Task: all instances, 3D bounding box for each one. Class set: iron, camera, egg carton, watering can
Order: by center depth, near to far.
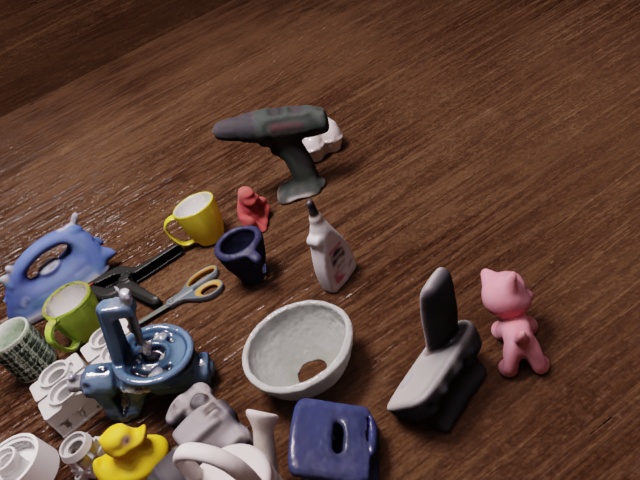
[{"bbox_3d":[-0.095,0.275,0.643,0.100,0.194,0.172,-14,38,11],"label":"watering can"},{"bbox_3d":[-0.169,0.275,0.759,0.137,0.101,0.142,-40,40,-22],"label":"camera"},{"bbox_3d":[-0.569,0.062,1.196,0.259,0.142,0.118,-41,40,-22],"label":"iron"},{"bbox_3d":[-0.013,-0.246,1.345,0.107,0.070,0.150,-32,38,-11],"label":"egg carton"}]

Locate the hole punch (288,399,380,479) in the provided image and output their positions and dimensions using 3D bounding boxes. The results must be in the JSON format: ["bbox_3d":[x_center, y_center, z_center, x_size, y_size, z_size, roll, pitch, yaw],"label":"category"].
[{"bbox_3d":[0.019,0.250,0.700,0.101,0.091,0.108,-12,38,14],"label":"hole punch"}]

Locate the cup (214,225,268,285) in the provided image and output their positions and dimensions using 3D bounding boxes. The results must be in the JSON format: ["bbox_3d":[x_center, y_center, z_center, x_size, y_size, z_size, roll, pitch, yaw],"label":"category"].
[{"bbox_3d":[-0.125,0.039,1.031,0.092,0.095,0.117,-38,39,-19],"label":"cup"}]

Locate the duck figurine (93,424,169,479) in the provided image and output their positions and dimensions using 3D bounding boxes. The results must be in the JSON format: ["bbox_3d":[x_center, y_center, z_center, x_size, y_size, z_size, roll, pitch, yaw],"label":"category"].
[{"bbox_3d":[-0.276,0.295,0.804,0.104,0.086,0.077,-23,37,0],"label":"duck figurine"}]

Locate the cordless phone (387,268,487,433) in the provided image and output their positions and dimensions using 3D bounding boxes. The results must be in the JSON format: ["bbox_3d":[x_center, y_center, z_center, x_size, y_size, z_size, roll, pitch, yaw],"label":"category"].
[{"bbox_3d":[0.132,0.132,0.707,0.093,0.185,0.148,13,50,38],"label":"cordless phone"}]

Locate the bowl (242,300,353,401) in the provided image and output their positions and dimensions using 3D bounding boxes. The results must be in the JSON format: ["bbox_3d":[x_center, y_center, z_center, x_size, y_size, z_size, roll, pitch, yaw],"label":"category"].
[{"bbox_3d":[-0.024,0.171,0.833,0.167,0.075,0.167,-14,38,12],"label":"bowl"}]

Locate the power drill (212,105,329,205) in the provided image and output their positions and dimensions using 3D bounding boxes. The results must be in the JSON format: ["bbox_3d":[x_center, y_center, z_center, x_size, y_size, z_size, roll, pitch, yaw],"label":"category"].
[{"bbox_3d":[-0.080,-0.181,1.184,0.229,0.209,0.075,-17,37,8],"label":"power drill"}]

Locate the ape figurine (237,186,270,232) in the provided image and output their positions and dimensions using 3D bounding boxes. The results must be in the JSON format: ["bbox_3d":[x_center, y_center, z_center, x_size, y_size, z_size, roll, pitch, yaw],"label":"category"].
[{"bbox_3d":[-0.142,-0.068,1.175,0.075,0.092,0.078,22,56,43],"label":"ape figurine"}]

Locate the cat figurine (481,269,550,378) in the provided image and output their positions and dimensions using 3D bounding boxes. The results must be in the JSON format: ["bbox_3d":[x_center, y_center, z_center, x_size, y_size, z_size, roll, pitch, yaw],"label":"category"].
[{"bbox_3d":[0.250,0.096,0.747,0.067,0.118,0.127,-14,38,12],"label":"cat figurine"}]

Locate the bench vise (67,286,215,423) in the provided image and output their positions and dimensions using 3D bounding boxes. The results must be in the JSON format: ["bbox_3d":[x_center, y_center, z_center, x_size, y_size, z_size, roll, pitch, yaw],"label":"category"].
[{"bbox_3d":[-0.287,0.176,0.843,0.207,0.220,0.121,-30,37,-9],"label":"bench vise"}]

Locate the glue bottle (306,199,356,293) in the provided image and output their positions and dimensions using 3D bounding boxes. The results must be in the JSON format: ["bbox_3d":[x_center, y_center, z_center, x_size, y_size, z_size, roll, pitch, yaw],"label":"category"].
[{"bbox_3d":[0.009,0.003,0.940,0.037,0.173,0.078,10,48,36],"label":"glue bottle"}]
